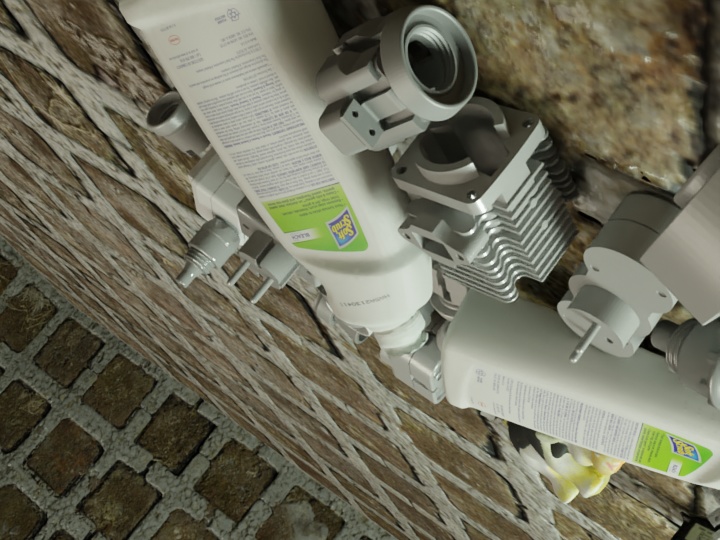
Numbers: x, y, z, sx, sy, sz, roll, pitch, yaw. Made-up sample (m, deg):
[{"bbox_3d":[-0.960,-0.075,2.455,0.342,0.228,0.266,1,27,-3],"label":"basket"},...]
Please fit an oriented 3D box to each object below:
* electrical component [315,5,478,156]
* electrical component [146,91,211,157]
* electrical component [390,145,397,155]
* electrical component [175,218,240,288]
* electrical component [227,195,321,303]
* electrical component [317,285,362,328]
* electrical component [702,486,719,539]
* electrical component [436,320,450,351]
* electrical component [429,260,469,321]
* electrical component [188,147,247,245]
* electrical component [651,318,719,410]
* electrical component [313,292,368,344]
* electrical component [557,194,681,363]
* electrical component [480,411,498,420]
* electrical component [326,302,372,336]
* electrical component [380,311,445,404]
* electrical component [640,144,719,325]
[{"bbox_3d":[0.020,-0.097,0.532,0.058,0.078,0.057,45,145,-24],"label":"electrical component"},{"bbox_3d":[-0.151,-0.123,0.911,0.040,0.040,0.046,22,164,47],"label":"electrical component"},{"bbox_3d":[-0.018,-0.076,0.697,0.054,0.059,0.095,41,165,-10],"label":"electrical component"},{"bbox_3d":[-0.129,-0.012,0.892,0.035,0.061,0.035,36,165,11],"label":"electrical component"},{"bbox_3d":[-0.053,-0.014,0.688,0.066,0.076,0.047,36,165,9],"label":"electrical component"},{"bbox_3d":[-0.021,-0.029,0.774,0.073,0.052,0.138,59,-176,-47],"label":"electrical component"},{"bbox_3d":[0.259,0.149,0.692,0.042,0.081,0.063,50,-176,-37],"label":"electrical component"},{"bbox_3d":[0.083,0.052,0.882,0.035,0.035,0.061,37,162,6],"label":"electrical component"},{"bbox_3d":[0.070,0.005,0.757,0.066,0.048,0.055,30,155,29],"label":"electrical component"},{"bbox_3d":[-0.105,-0.068,0.914,0.061,0.061,0.096,37,165,6],"label":"electrical component"},{"bbox_3d":[0.191,0.046,0.598,0.062,0.048,0.048,30,164,50],"label":"electrical component"},{"bbox_3d":[-0.011,0.038,1.041,0.055,0.045,0.045,34,164,18],"label":"electrical component"},{"bbox_3d":[0.137,0.019,0.586,0.052,0.073,0.138,35,165,12],"label":"electrical component"},{"bbox_3d":[0.109,0.096,0.933,0.055,0.048,0.066,42,166,16],"label":"electrical component"},{"bbox_3d":[0.000,0.000,0.841,0.079,0.077,0.044,31,163,27],"label":"electrical component"},{"bbox_3d":[0.058,0.073,0.964,0.059,0.053,0.095,34,164,20],"label":"electrical component"},{"bbox_3d":[0.154,-0.021,0.394,0.064,0.099,0.099,42,166,11],"label":"electrical component"}]
